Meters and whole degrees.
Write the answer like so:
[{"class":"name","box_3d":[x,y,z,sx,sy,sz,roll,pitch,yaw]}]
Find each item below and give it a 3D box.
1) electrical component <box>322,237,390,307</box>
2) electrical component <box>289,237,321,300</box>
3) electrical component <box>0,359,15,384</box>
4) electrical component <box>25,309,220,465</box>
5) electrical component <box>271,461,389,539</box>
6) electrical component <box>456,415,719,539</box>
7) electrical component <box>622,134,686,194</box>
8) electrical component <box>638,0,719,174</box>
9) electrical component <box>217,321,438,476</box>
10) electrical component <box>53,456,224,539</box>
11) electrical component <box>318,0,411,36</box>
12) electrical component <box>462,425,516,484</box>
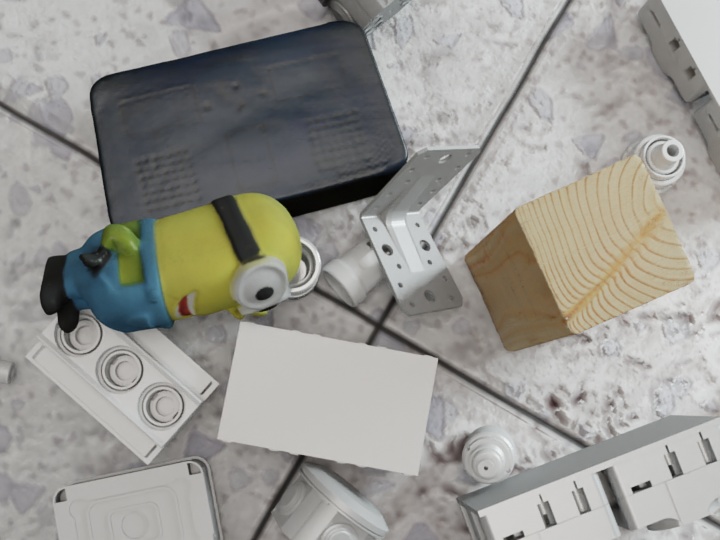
[{"class":"electrical component","box_3d":[0.000,0.000,0.846,0.046,0.040,0.040,-40,86,-13]},{"class":"electrical component","box_3d":[-0.053,-0.001,0.834,0.045,0.055,0.045,0,83,-3]},{"class":"electrical component","box_3d":[-0.296,0.073,0.818,0.062,0.043,0.043,11,82,-3]},{"class":"electrical component","box_3d":[-0.177,0.076,0.814,0.121,0.063,0.078,41,82,3]},{"class":"electrical component","box_3d":[-0.023,0.184,0.801,0.080,0.080,0.051,39,88,2]},{"class":"electrical component","box_3d":[0.176,0.169,0.799,0.186,0.105,0.060,-20,84,-5]},{"class":"electrical component","box_3d":[0.239,-0.088,0.857,0.048,0.062,0.048,0,82,-3]},{"class":"electrical component","box_3d":[0.319,-0.158,0.872,0.105,0.060,0.186,-26,85,-6]},{"class":"electrical component","box_3d":[-0.025,0.098,0.819,0.150,0.061,0.089,11,82,-2]},{"class":"electrical component","box_3d":[-0.164,0.187,0.803,0.113,0.057,0.078,-11,83,-4]},{"class":"electrical component","box_3d":[0.009,-0.226,0.855,0.080,0.080,0.051,-40,92,-7]},{"class":"electrical component","box_3d":[0.097,0.142,0.816,0.040,0.078,0.040,0,91,9]}]
